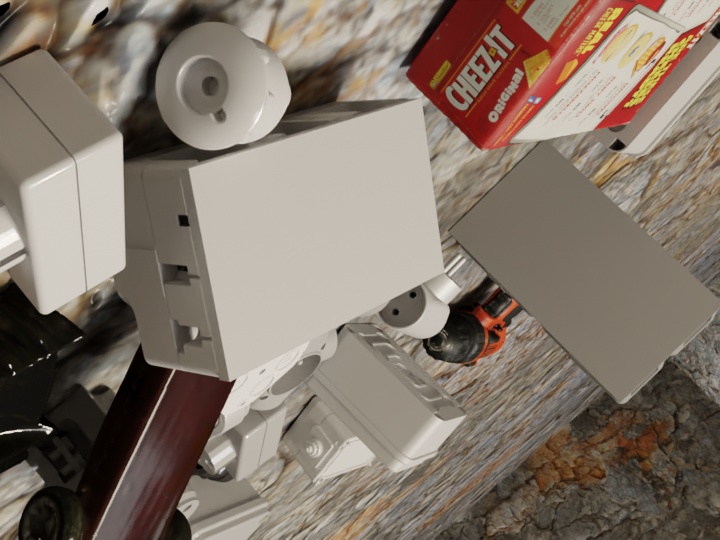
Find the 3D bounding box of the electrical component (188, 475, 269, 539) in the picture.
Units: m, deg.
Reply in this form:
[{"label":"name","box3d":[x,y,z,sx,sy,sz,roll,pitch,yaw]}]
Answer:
[{"label":"electrical component","box3d":[-0.144,0.216,0.860,0.108,0.056,0.109,-49,162,18]}]

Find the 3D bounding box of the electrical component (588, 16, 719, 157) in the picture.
[{"label":"electrical component","box3d":[0.197,-0.142,0.743,0.113,0.078,0.057,-52,158,25]}]

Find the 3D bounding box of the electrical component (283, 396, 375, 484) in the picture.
[{"label":"electrical component","box3d":[-0.022,0.143,0.962,0.096,0.061,0.061,-7,140,-50]}]

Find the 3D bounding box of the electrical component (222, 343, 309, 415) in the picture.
[{"label":"electrical component","box3d":[-0.072,0.041,0.622,0.080,0.051,0.080,-39,162,-15]}]

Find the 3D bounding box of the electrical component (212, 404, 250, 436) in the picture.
[{"label":"electrical component","box3d":[-0.103,0.086,0.669,0.055,0.045,0.045,-28,157,-41]}]

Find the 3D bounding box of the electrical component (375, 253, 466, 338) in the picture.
[{"label":"electrical component","box3d":[0.053,0.016,0.847,0.079,0.044,0.077,-45,162,5]}]

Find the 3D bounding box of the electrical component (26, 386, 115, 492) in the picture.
[{"label":"electrical component","box3d":[-0.146,0.105,0.609,0.056,0.050,0.089,-40,162,-11]}]

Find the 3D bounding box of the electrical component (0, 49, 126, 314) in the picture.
[{"label":"electrical component","box3d":[-0.126,-0.020,0.371,0.076,0.047,0.083,-34,160,-27]}]

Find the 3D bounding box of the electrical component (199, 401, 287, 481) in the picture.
[{"label":"electrical component","box3d":[-0.097,0.116,0.745,0.076,0.047,0.083,-34,160,-27]}]

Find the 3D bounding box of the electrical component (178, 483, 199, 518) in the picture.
[{"label":"electrical component","box3d":[-0.139,0.144,0.706,0.045,0.055,0.045,-39,162,-15]}]

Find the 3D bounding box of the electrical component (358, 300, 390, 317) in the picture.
[{"label":"electrical component","box3d":[0.000,0.000,0.694,0.045,0.045,0.055,-38,161,-15]}]

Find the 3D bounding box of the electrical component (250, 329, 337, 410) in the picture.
[{"label":"electrical component","box3d":[-0.042,0.047,0.708,0.079,0.044,0.077,-18,150,-44]}]

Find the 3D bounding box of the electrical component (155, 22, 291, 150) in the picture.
[{"label":"electrical component","box3d":[-0.048,-0.072,0.429,0.048,0.048,0.062,-49,168,18]}]

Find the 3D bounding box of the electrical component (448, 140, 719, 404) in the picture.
[{"label":"electrical component","box3d":[0.176,0.003,0.848,0.105,0.186,0.060,-44,162,2]}]

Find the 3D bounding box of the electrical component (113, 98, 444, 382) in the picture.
[{"label":"electrical component","box3d":[-0.035,-0.021,0.491,0.150,0.062,0.089,-25,112,-46]}]

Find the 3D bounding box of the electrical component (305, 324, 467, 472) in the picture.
[{"label":"electrical component","box3d":[0.020,0.100,0.857,0.057,0.113,0.078,-51,161,13]}]
